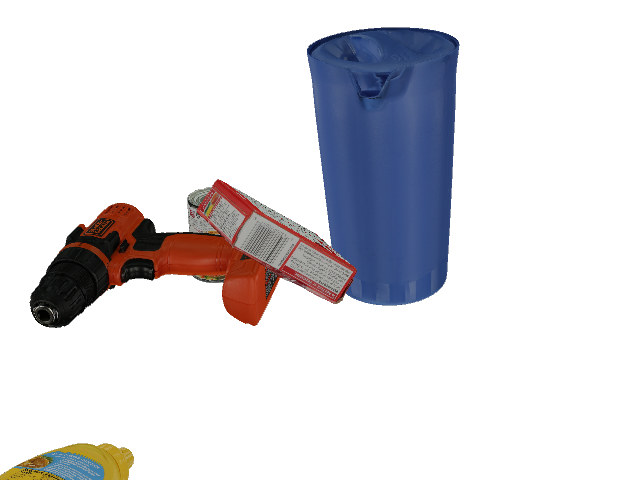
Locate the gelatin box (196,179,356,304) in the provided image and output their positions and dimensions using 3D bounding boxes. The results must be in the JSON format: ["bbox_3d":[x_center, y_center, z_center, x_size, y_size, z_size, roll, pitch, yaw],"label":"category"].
[{"bbox_3d":[-0.028,0.001,0.690,0.089,0.030,0.073,30,5,-30],"label":"gelatin box"}]

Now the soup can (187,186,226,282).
[{"bbox_3d":[-0.131,-0.008,1.326,0.068,0.102,0.068,0,26,0],"label":"soup can"}]

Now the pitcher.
[{"bbox_3d":[0.064,-0.072,0.991,0.149,0.243,0.145,-20,30,-30],"label":"pitcher"}]

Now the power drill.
[{"bbox_3d":[-0.137,0.026,0.922,0.188,0.057,0.184,7,29,10],"label":"power drill"}]

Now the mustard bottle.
[{"bbox_3d":[-0.216,0.208,0.853,0.096,0.058,0.191,7,15,28],"label":"mustard bottle"}]
